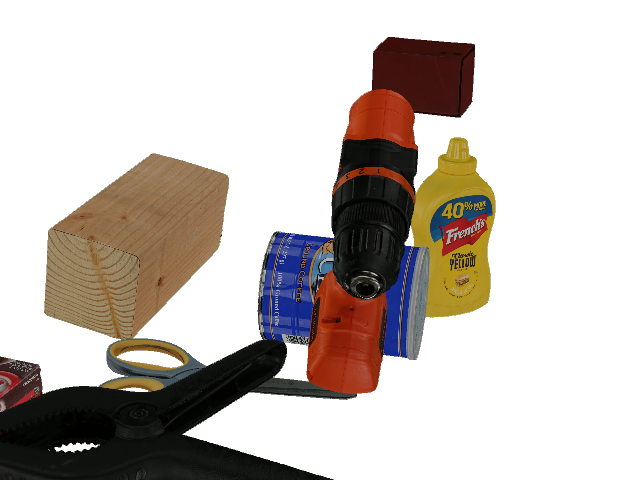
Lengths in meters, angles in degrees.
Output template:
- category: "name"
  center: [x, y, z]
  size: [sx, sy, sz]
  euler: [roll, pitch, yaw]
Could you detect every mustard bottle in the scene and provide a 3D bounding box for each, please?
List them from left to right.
- category: "mustard bottle"
  center: [0.142, -0.016, 1.148]
  size: [0.096, 0.192, 0.058]
  euler: [-8, 22, -24]

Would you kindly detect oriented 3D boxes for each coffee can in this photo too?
- category: "coffee can"
  center: [0.023, 0.049, 0.970]
  size: [0.140, 0.103, 0.102]
  euler: [6, 1, 11]

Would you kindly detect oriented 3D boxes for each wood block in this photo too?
- category: "wood block"
  center: [-0.171, 0.000, 1.023]
  size: [0.090, 0.091, 0.205]
  euler: [17, 27, 11]

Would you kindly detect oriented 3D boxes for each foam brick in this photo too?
- category: "foam brick"
  center: [0.086, -0.138, 0.898]
  size: [0.078, 0.051, 0.053]
  euler: [9, 26, 18]

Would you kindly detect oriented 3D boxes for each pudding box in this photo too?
- category: "pudding box"
  center: [-0.320, 0.136, 0.952]
  size: [0.114, 0.039, 0.090]
  euler: [7, 22, 20]

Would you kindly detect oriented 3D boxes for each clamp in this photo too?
- category: "clamp"
  center: [-0.096, 0.105, 0.590]
  size: [0.210, 0.036, 0.164]
  euler: [-1, 24, -9]

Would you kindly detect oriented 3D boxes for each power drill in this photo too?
- category: "power drill"
  center: [0.028, 0.017, 0.724]
  size: [0.057, 0.188, 0.184]
  euler: [11, 42, 1]

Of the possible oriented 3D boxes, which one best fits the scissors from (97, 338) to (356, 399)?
- category: "scissors"
  center: [-0.083, 0.116, 0.799]
  size: [0.202, 0.016, 0.096]
  euler: [13, 35, 23]
